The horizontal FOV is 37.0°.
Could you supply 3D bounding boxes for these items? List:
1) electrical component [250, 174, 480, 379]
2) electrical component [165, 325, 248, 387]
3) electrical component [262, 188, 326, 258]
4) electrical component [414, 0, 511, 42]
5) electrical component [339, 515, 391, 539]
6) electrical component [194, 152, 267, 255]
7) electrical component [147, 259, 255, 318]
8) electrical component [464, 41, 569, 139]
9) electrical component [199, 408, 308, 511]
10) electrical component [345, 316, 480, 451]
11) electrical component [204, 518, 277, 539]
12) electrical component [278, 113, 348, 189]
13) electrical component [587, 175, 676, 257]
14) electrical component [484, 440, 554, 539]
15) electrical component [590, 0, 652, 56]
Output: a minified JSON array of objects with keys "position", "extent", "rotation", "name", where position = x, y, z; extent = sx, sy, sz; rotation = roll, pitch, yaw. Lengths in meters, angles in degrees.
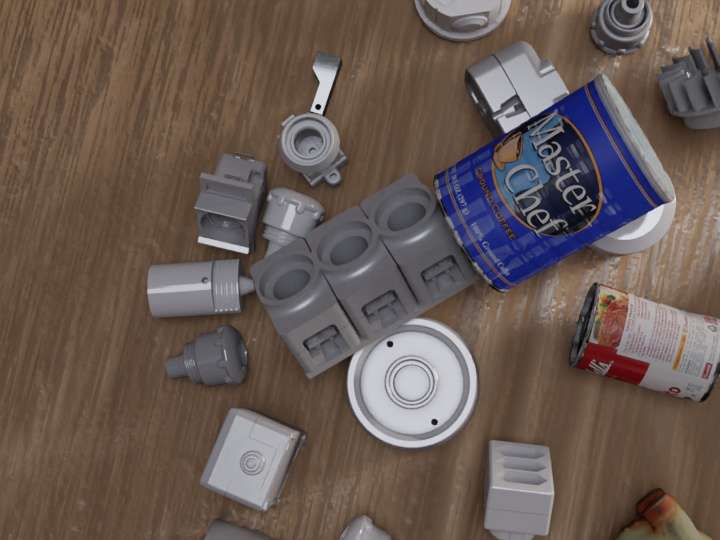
[{"position":[0.000,0.000,0.821],"extent":[0.150,0.061,0.089],"rotation":[-30,41,0],"name":"electrical component"},{"position":[-0.122,0.072,0.851],"extent":[0.062,0.048,0.048],"rotation":[-13,83,9],"name":"electrical component"},{"position":[-0.059,-0.032,0.859],"extent":[0.048,0.048,0.062],"rotation":[22,92,6],"name":"electrical component"},{"position":[0.084,-0.230,0.870],"extent":[0.080,0.051,0.080],"rotation":[0,83,4],"name":"electrical component"},{"position":[0.012,0.222,0.825],"extent":[0.062,0.048,0.048],"rotation":[31,86,-1],"name":"electrical component"},{"position":[-0.100,-0.054,0.850],"extent":[0.042,0.081,0.063],"rotation":[13,55,4],"name":"electrical component"},{"position":[-0.124,0.015,0.858],"extent":[0.081,0.043,0.043],"rotation":[-4,83,3],"name":"electrical component"},{"position":[0.131,-0.129,0.853],"extent":[0.059,0.053,0.095],"rotation":[-28,82,0],"name":"electrical component"},{"position":[-0.084,0.140,0.813],"extent":[0.061,0.096,0.061],"rotation":[22,85,6],"name":"electrical component"},{"position":[0.040,0.087,0.830],"extent":[0.108,0.060,0.108],"rotation":[0,83,4],"name":"electrical component"},{"position":[-0.091,0.243,0.828],"extent":[0.077,0.044,0.079],"rotation":[21,85,6],"name":"electrical component"},{"position":[-0.039,-0.098,0.859],"extent":[0.048,0.055,0.066],"rotation":[-39,83,-1],"name":"electrical component"},{"position":[0.202,-0.050,0.841],"extent":[0.080,0.051,0.080],"rotation":[0,83,4],"name":"electrical component"},{"position":[0.117,0.180,0.816],"extent":[0.047,0.065,0.076],"rotation":[6,113,4],"name":"electrical component"},{"position":[0.210,-0.201,0.852],"extent":[0.048,0.062,0.048],"rotation":[0,83,4],"name":"electrical component"}]
